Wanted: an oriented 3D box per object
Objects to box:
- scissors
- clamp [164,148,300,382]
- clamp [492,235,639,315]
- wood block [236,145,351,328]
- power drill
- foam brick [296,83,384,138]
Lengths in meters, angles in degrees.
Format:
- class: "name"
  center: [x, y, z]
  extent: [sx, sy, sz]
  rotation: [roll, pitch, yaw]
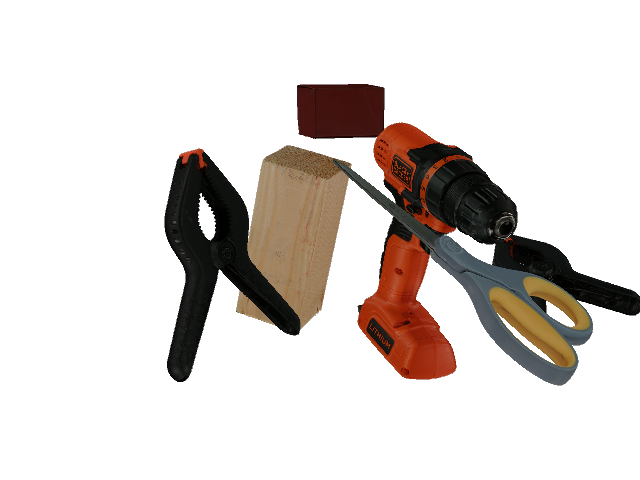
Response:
- class: "scissors"
  center: [0.098, 0.011, 0.681]
  extent: [0.096, 0.016, 0.202]
  rotation: [-9, 50, -45]
- class: "clamp"
  center: [-0.092, 0.017, 1.018]
  extent: [0.036, 0.210, 0.164]
  rotation: [-9, -1, 43]
- class: "clamp"
  center: [0.236, 0.040, 1.068]
  extent: [0.120, 0.039, 0.171]
  rotation: [-6, 34, -14]
- class: "wood block"
  center: [-0.035, -0.004, 1.345]
  extent: [0.090, 0.206, 0.090]
  rotation: [18, 23, 15]
- class: "power drill"
  center: [0.090, 0.015, 0.866]
  extent: [0.057, 0.188, 0.185]
  rotation: [-1, 25, -22]
- class: "foam brick"
  center: [0.020, -0.131, 1.083]
  extent: [0.078, 0.051, 0.053]
  rotation: [-3, 13, -19]
